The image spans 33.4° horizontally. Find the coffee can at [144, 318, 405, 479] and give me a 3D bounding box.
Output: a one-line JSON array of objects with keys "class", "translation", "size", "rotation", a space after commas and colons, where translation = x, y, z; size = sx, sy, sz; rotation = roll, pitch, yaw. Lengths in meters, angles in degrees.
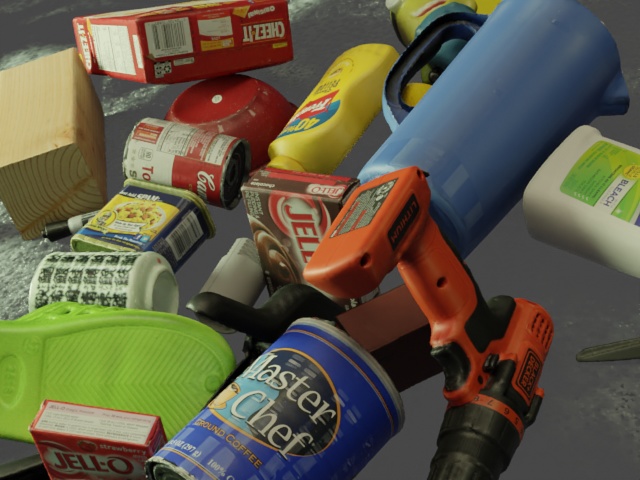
[{"class": "coffee can", "translation": [-0.027, 0.133, 0.689], "size": [0.103, 0.103, 0.140], "rotation": [21, 52, 40]}]

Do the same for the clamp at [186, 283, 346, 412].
[{"class": "clamp", "translation": [-0.041, 0.086, 0.766], "size": [0.039, 0.120, 0.171], "rotation": [28, 20, 34]}]

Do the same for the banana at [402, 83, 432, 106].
[{"class": "banana", "translation": [0.090, -0.096, 0.991], "size": [0.070, 0.037, 0.197], "rotation": [-36, 26, 27]}]

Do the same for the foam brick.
[{"class": "foam brick", "translation": [0.059, 0.071, 0.774], "size": [0.078, 0.053, 0.051], "rotation": [-24, 37, -9]}]

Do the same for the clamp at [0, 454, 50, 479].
[{"class": "clamp", "translation": [-0.302, 0.212, 0.754], "size": [0.210, 0.036, 0.164], "rotation": [1, 40, 17]}]

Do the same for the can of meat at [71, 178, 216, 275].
[{"class": "can of meat", "translation": [-0.159, -0.003, 0.953], "size": [0.102, 0.057, 0.083], "rotation": [13, 48, 34]}]

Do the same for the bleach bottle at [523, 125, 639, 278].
[{"class": "bleach bottle", "translation": [0.278, -0.006, 0.776], "size": [0.251, 0.068, 0.102], "rotation": [24, 58, 39]}]

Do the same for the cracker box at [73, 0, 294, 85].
[{"class": "cracker box", "translation": [-0.149, -0.213, 1.132], "size": [0.164, 0.072, 0.214], "rotation": [-14, 17, -26]}]

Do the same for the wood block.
[{"class": "wood block", "translation": [-0.276, -0.104, 1.099], "size": [0.091, 0.090, 0.206], "rotation": [-18, 38, 0]}]

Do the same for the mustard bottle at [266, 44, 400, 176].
[{"class": "mustard bottle", "translation": [0.004, -0.104, 1.003], "size": [0.096, 0.058, 0.191], "rotation": [-9, 37, 48]}]

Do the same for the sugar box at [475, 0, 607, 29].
[{"class": "sugar box", "translation": [0.209, -0.222, 1.089], "size": [0.093, 0.048, 0.176], "rotation": [-23, 36, -7]}]

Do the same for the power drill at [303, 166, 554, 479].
[{"class": "power drill", "translation": [0.071, 0.062, 0.677], "size": [0.057, 0.187, 0.184], "rotation": [-19, 28, 40]}]

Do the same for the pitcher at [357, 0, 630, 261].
[{"class": "pitcher", "translation": [0.130, -0.096, 0.894], "size": [0.242, 0.145, 0.149], "rotation": [-47, 23, -29]}]

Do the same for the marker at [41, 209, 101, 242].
[{"class": "marker", "translation": [-0.209, -0.021, 1.025], "size": [0.121, 0.020, 0.020], "rotation": [-15, 37, 3]}]

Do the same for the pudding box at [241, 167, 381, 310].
[{"class": "pudding box", "translation": [-0.006, 0.001, 0.838], "size": [0.090, 0.113, 0.039], "rotation": [10, 41, 31]}]

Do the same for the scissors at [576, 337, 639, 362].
[{"class": "scissors", "translation": [0.273, 0.044, 0.704], "size": [0.202, 0.096, 0.016], "rotation": [4, 7, 23]}]

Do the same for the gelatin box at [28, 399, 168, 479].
[{"class": "gelatin box", "translation": [-0.147, 0.148, 0.733], "size": [0.089, 0.073, 0.030], "rotation": [5, 43, 13]}]

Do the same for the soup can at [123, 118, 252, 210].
[{"class": "soup can", "translation": [-0.123, -0.072, 0.994], "size": [0.102, 0.068, 0.068], "rotation": [14, 45, 13]}]

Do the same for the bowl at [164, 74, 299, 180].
[{"class": "bowl", "translation": [-0.098, -0.121, 1.077], "size": [0.162, 0.055, 0.162], "rotation": [-11, 38, 8]}]
